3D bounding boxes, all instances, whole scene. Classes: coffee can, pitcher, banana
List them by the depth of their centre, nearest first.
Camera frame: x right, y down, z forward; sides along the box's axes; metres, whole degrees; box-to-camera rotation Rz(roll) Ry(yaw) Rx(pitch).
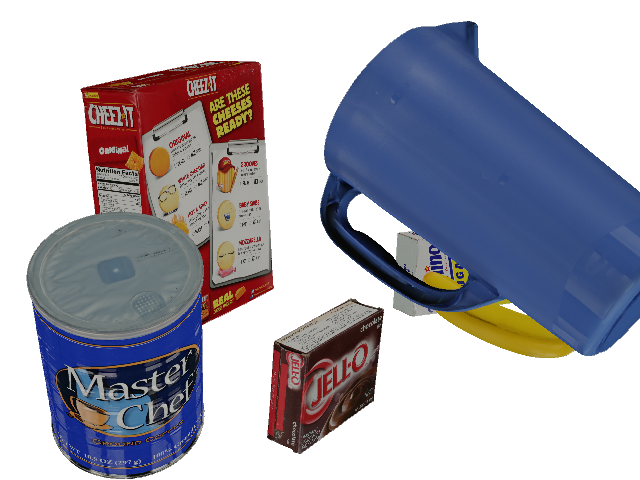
[{"bbox_3d":[-0.125,0.067,0.673,0.103,0.140,0.103,3,43,-3],"label":"coffee can"},{"bbox_3d":[0.122,-0.025,0.751,0.243,0.149,0.144,41,53,21],"label":"pitcher"},{"bbox_3d":[0.160,0.072,0.998,0.198,0.037,0.069,22,15,38],"label":"banana"}]

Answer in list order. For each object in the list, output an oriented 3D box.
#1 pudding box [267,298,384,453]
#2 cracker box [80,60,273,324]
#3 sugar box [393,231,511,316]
[{"bbox_3d":[0.005,0.107,0.867,0.039,0.090,0.113,19,27,28],"label":"pudding box"},{"bbox_3d":[-0.118,-0.038,0.919,0.072,0.214,0.163,7,19,32],"label":"cracker box"},{"bbox_3d":[0.170,0.032,1.248,0.175,0.093,0.048,-7,16,-31],"label":"sugar box"}]
